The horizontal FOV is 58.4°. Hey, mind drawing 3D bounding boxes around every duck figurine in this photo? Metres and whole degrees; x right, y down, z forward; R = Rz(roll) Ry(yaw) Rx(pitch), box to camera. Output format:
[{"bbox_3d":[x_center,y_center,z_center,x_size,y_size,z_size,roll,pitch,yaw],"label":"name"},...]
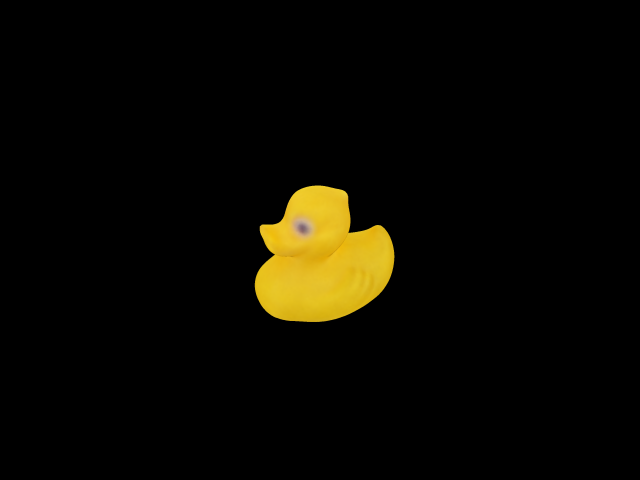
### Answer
[{"bbox_3d":[0.004,0.001,0.400,0.105,0.086,0.077,-14,40,-17],"label":"duck figurine"}]
